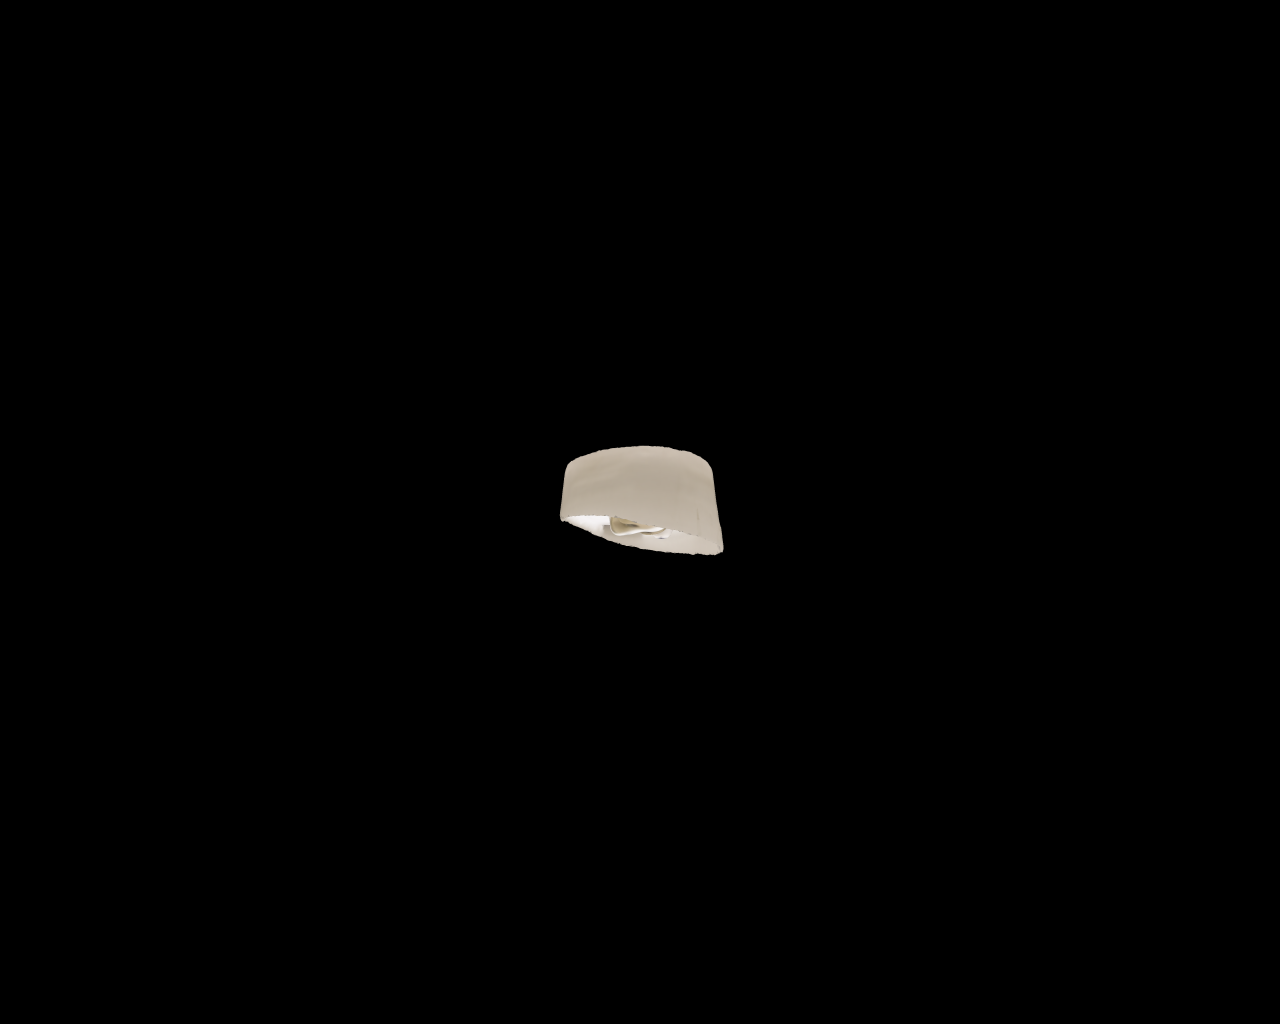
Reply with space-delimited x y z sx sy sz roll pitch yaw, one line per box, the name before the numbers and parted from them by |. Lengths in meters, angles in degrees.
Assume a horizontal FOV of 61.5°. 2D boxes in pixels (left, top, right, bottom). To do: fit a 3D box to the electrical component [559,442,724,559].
electrical component | 0.001 -0.003 0.650 0.099 0.064 0.099 0 -17 0
